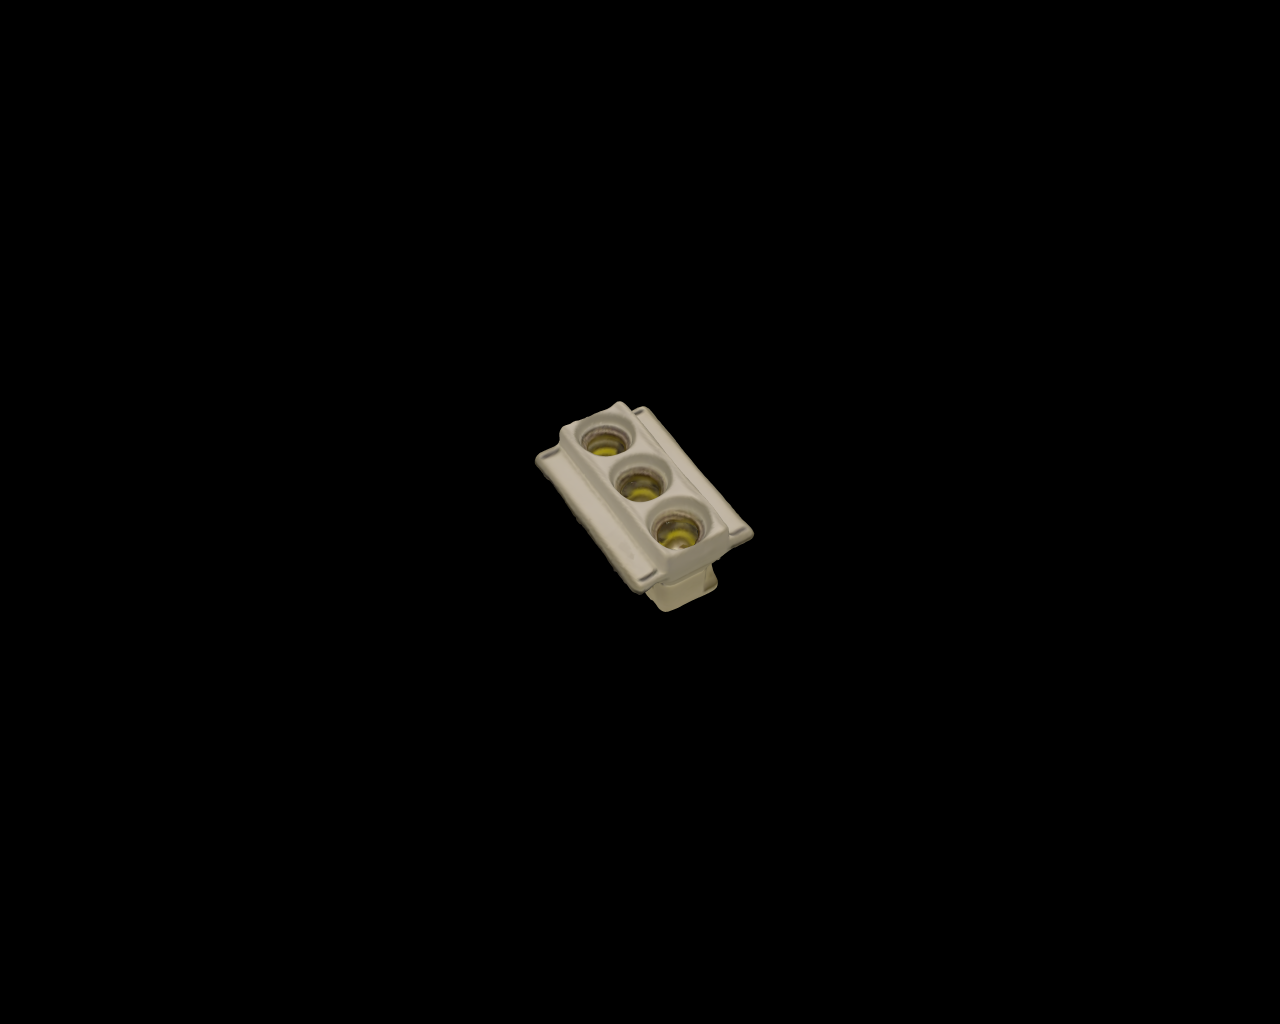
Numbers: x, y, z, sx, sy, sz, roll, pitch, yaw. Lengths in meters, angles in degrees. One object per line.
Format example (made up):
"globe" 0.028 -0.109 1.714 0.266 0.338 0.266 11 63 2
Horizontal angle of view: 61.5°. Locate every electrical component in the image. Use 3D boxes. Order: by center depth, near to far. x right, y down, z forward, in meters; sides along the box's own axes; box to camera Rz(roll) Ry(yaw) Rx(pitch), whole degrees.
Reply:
"electrical component" 0.001 -0.003 0.650 0.079 0.121 0.063 -25 -36 -20
